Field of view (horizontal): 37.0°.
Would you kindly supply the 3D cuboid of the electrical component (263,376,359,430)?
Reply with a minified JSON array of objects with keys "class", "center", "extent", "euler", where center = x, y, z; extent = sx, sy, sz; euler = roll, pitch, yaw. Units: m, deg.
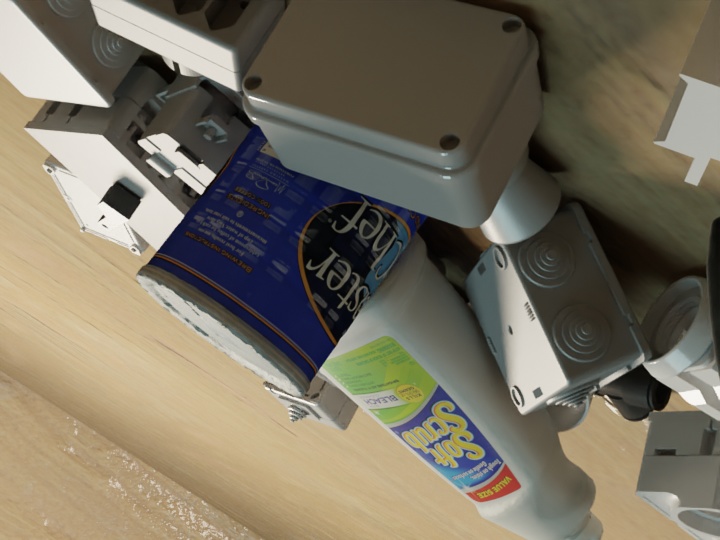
[{"class":"electrical component","center":[-0.029,0.089,0.894],"extent":[0.062,0.096,0.061],"euler":[13,155,37]}]

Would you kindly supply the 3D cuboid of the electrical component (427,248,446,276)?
[{"class":"electrical component","center":[0.000,0.000,0.682],"extent":[0.079,0.044,0.077],"euler":[-39,118,21]}]

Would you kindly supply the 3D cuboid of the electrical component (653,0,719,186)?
[{"class":"electrical component","center":[0.144,-0.061,0.378],"extent":[0.064,0.042,0.081],"euler":[23,160,13]}]

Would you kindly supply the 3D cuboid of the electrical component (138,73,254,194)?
[{"class":"electrical component","center":[-0.063,-0.061,0.630],"extent":[0.121,0.063,0.079],"euler":[40,158,-27]}]

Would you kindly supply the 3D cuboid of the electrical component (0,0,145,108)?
[{"class":"electrical component","center":[-0.183,-0.143,0.619],"extent":[0.100,0.048,0.099],"euler":[13,154,38]}]

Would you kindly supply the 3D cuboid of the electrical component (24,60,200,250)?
[{"class":"electrical component","center":[-0.129,-0.067,0.708],"extent":[0.089,0.061,0.150],"euler":[11,153,42]}]

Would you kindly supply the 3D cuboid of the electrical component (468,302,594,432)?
[{"class":"electrical component","center":[0.104,0.052,0.673],"extent":[0.099,0.064,0.099],"euler":[26,160,10]}]

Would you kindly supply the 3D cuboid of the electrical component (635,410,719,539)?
[{"class":"electrical component","center":[0.250,0.147,0.664],"extent":[0.089,0.061,0.150],"euler":[-10,142,46]}]

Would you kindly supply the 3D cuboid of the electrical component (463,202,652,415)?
[{"class":"electrical component","center":[0.100,0.024,0.570],"extent":[0.099,0.048,0.099],"euler":[114,134,-70]}]

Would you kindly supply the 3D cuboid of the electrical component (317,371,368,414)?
[{"class":"electrical component","center":[0.028,0.054,0.732],"extent":[0.100,0.099,0.048],"euler":[31,172,-2]}]

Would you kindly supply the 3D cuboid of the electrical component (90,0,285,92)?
[{"class":"electrical component","center":[-0.083,-0.122,0.535],"extent":[0.083,0.047,0.075],"euler":[27,160,9]}]

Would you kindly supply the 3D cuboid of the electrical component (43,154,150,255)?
[{"class":"electrical component","center":[-0.179,-0.069,0.784],"extent":[0.062,0.061,0.096],"euler":[21,151,23]}]

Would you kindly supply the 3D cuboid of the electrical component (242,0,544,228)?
[{"class":"electrical component","center":[0.015,-0.076,0.467],"extent":[0.113,0.078,0.057],"euler":[20,161,24]}]

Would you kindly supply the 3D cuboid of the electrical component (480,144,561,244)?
[{"class":"electrical component","center":[0.065,-0.046,0.520],"extent":[0.045,0.045,0.055],"euler":[6,149,47]}]

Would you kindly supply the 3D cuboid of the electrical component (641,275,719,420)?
[{"class":"electrical component","center":[0.180,0.039,0.548],"extent":[0.057,0.058,0.078],"euler":[31,160,-11]}]
